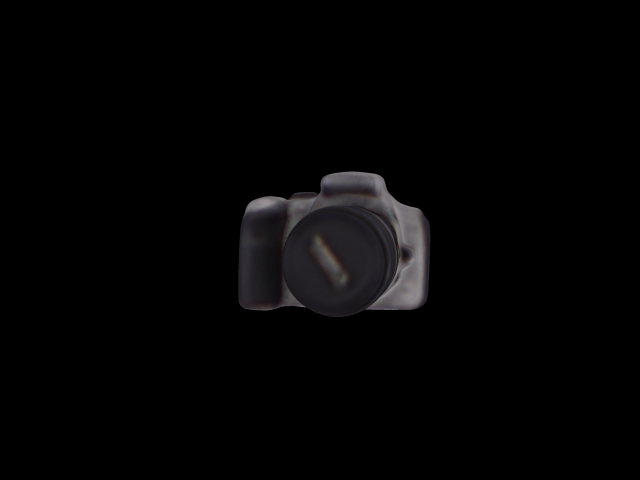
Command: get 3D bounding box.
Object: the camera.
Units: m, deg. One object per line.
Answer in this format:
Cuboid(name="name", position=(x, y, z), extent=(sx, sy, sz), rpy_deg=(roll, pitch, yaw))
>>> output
Cuboid(name="camera", position=(0.004, 0.001, 0.400), extent=(0.143, 0.101, 0.137), rpy_deg=(0, 2, 12))
